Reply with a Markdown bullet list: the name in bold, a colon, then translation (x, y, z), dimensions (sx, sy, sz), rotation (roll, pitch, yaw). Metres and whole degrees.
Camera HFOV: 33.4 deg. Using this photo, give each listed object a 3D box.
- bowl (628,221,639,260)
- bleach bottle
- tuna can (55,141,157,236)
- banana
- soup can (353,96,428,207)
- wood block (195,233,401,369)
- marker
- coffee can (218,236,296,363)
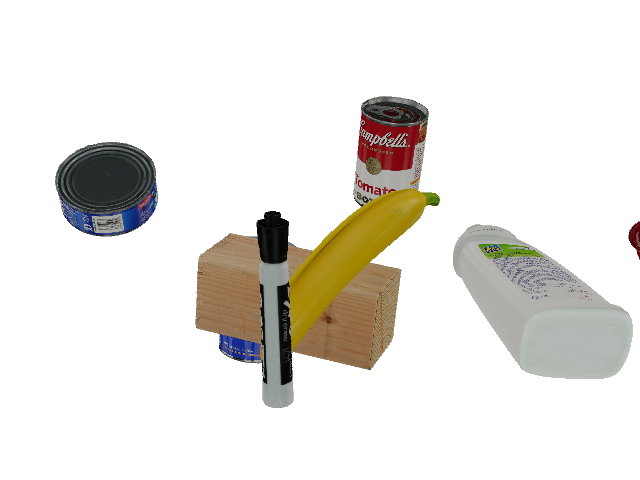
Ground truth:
- **bowl**: translation (0.413, 0.024, 1.149), dimensions (0.162, 0.055, 0.162), rotation (-2, 24, 0)
- **bleach bottle**: translation (0.191, 0.042, 0.997), dimensions (0.102, 0.068, 0.251), rotation (3, 21, -11)
- **tuna can**: translation (-0.184, -0.044, 0.927), dimensions (0.086, 0.086, 0.034), rotation (0, -41, -2)
- **banana**: translation (0.019, 0.021, 0.843), dimensions (0.037, 0.198, 0.069), rotation (45, -4, 38)
- **soup can**: translation (0.070, -0.087, 1.088), dimensions (0.068, 0.102, 0.068), rotation (4, 30, -2)
- **wood block**: translation (-0.026, 0.065, 1.182), dimensions (0.206, 0.091, 0.090), rotation (12, 22, 17)
- **marker**: translation (-0.027, 0.041, 0.628), dimensions (0.020, 0.121, 0.020), rotation (-1, 20, 0)
- **coffee can**: translation (-0.082, 0.077, 1.412), dimensions (0.103, 0.140, 0.103), rotation (3, 21, -1)
